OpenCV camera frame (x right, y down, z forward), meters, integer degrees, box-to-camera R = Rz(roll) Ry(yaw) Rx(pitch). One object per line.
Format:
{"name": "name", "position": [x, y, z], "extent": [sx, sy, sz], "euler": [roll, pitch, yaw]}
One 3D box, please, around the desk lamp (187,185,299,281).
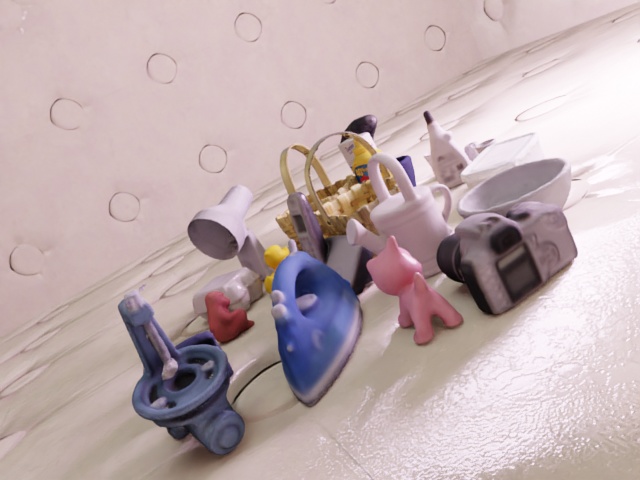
{"name": "desk lamp", "position": [-0.174, -0.007, 1.293], "extent": [0.117, 0.214, 0.204], "euler": [-18, 17, 35]}

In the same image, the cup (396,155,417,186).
{"name": "cup", "position": [0.173, -0.132, 1.322], "extent": [0.117, 0.095, 0.092], "euler": [-17, 17, 38]}

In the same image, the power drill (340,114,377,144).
{"name": "power drill", "position": [0.132, -0.221, 1.490], "extent": [0.076, 0.208, 0.229], "euler": [-32, 14, -14]}

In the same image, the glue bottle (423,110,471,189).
{"name": "glue bottle", "position": [0.261, -0.197, 1.218], "extent": [0.078, 0.173, 0.037], "euler": [-22, 15, 25]}

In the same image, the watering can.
{"name": "watering can", "position": [0.121, -0.039, 0.867], "extent": [0.173, 0.194, 0.100], "euler": [-38, 17, -36]}

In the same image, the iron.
{"name": "iron", "position": [-0.025, 0.095, 0.775], "extent": [0.118, 0.141, 0.258], "euler": [-25, 14, 13]}

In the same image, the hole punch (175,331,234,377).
{"name": "hole punch", "position": [-0.202, 0.191, 0.880], "extent": [0.109, 0.091, 0.101], "euler": [-32, 14, -16]}

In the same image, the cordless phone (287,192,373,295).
{"name": "cordless phone", "position": [0.009, 0.003, 0.952], "extent": [0.094, 0.185, 0.147], "euler": [-36, 16, -30]}

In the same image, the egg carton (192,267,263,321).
{"name": "egg carton", "position": [-0.194, 0.115, 1.192], "extent": [0.150, 0.069, 0.107], "euler": [-19, 16, 35]}

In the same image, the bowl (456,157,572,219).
{"name": "bowl", "position": [0.290, -0.051, 0.832], "extent": [0.167, 0.075, 0.167], "euler": [-26, 14, 7]}

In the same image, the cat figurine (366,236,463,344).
{"name": "cat figurine", "position": [0.108, 0.053, 0.716], "extent": [0.067, 0.118, 0.127], "euler": [-30, 14, -7]}

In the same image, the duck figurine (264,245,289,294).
{"name": "duck figurine", "position": [-0.085, 0.054, 1.165], "extent": [0.077, 0.086, 0.105], "euler": [-18, 17, 36]}

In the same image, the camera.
{"name": "camera", "position": [0.213, 0.008, 0.711], "extent": [0.143, 0.101, 0.136], "euler": [-32, 14, -16]}

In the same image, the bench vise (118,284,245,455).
{"name": "bench vise", "position": [-0.202, 0.161, 0.708], "extent": [0.206, 0.220, 0.122], "euler": [-16, 18, 41]}

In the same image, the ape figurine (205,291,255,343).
{"name": "ape figurine", "position": [-0.175, 0.133, 1.038], "extent": [0.076, 0.092, 0.077], "euler": [-33, 14, -20]}
